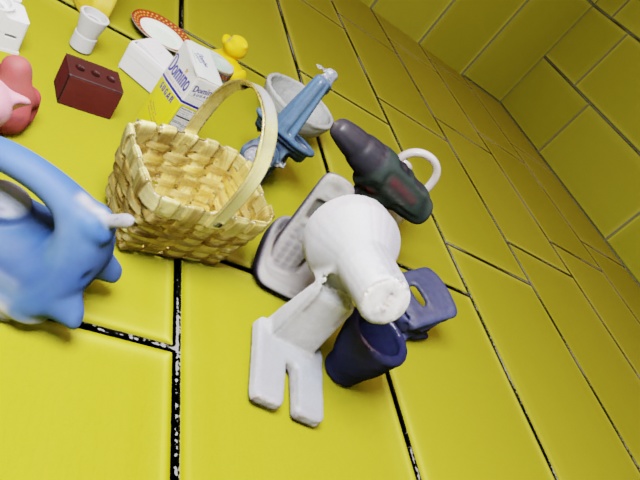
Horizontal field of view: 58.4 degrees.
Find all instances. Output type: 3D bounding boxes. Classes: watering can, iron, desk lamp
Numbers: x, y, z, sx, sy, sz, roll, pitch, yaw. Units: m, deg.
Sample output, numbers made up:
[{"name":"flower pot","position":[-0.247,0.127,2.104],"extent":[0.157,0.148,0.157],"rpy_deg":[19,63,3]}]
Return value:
[{"name":"watering can","position":[0.143,-0.098,1.081],"extent":[0.101,0.193,0.172],"rpy_deg":[23,34,-30]},{"name":"iron","position":[-0.295,-0.039,0.519],"extent":[0.259,0.141,0.118],"rpy_deg":[36,29,-12]},{"name":"desk lamp","position":[0.018,0.073,0.679],"extent":[0.118,0.213,0.203],"rpy_deg":[28,32,-24]}]

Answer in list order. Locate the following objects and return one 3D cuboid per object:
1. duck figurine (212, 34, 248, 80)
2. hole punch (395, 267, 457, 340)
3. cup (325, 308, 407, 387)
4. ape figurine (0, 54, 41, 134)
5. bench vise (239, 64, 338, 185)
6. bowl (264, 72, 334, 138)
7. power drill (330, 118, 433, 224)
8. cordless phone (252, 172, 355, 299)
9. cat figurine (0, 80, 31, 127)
[{"name":"duck figurine","position":[-0.177,-0.374,1.170],"extent":[0.078,0.086,0.104],"rpy_deg":[-8,56,-54]},{"name":"hole punch","position":[0.153,0.103,0.930],"extent":[0.101,0.091,0.108],"rpy_deg":[8,44,-46]},{"name":"cup","position":[0.049,0.138,0.753],"extent":[0.092,0.094,0.117],"rpy_deg":[26,33,-28]},{"name":"ape figurine","position":[-0.363,-0.177,0.673],"extent":[0.078,0.092,0.076],"rpy_deg":[13,40,-41]},{"name":"bench vise","position":[-0.048,-0.169,0.917],"extent":[0.122,0.219,0.207],"rpy_deg":[31,31,-19]},{"name":"bowl","position":[-0.057,-0.263,1.181],"extent":[0.168,0.074,0.167],"rpy_deg":[31,31,-20]},{"name":"power drill","position":[0.059,-0.064,0.918],"extent":[0.230,0.208,0.075],"rpy_deg":[26,33,-28]},{"name":"cordless phone","position":[0.007,0.003,0.789],"extent":[0.148,0.184,0.094],"rpy_deg":[26,33,-27]},{"name":"cat figurine","position":[-0.376,-0.145,0.586],"extent":[0.128,0.117,0.067],"rpy_deg":[28,32,-25]}]
